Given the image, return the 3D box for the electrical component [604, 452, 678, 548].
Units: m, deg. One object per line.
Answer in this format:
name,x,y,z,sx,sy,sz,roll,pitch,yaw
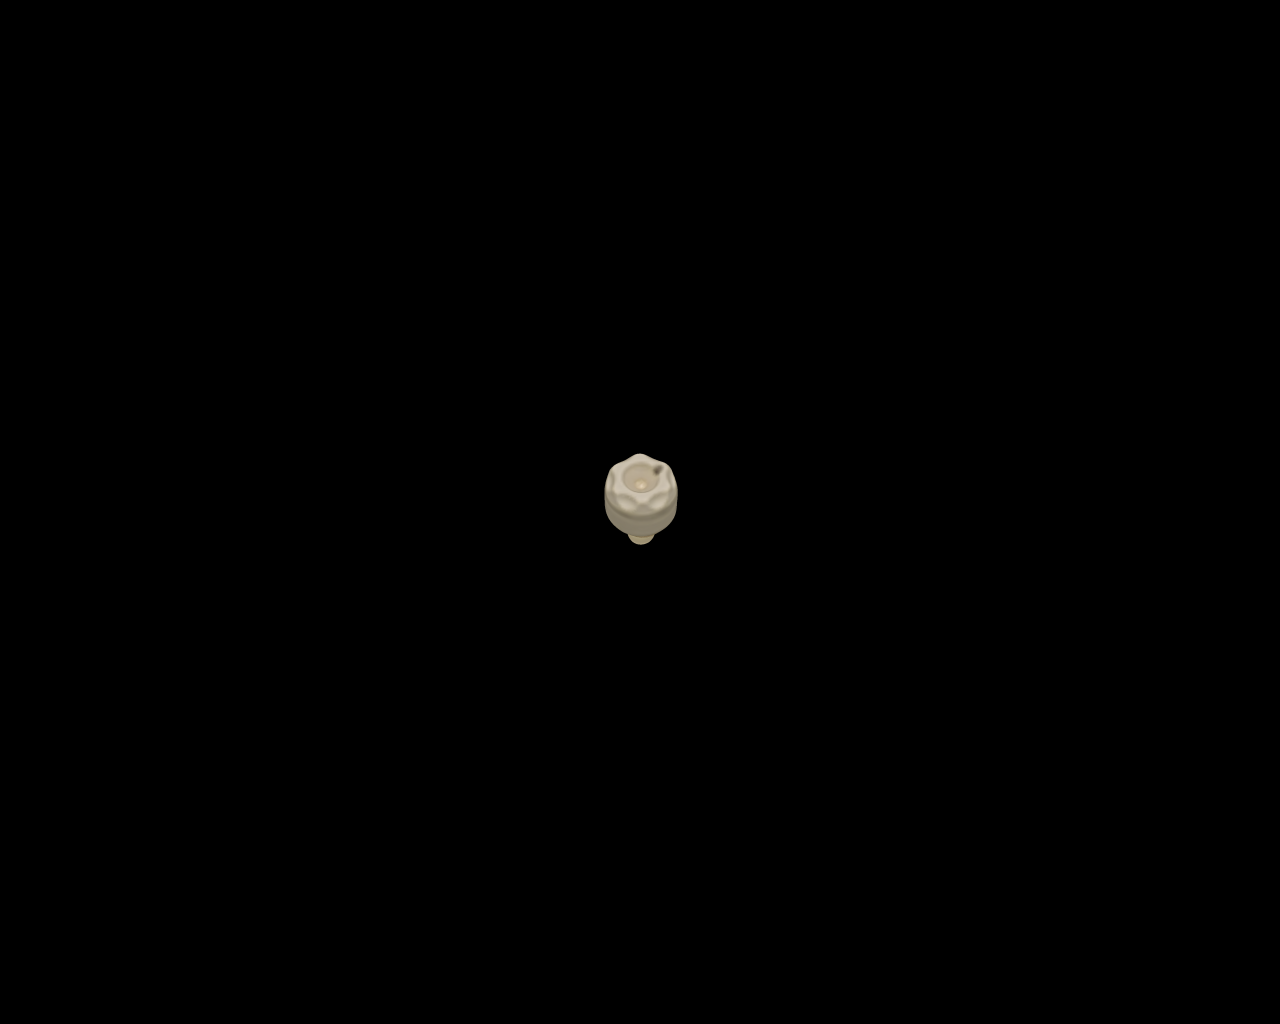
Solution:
electrical component,0.001,-0.003,0.650,0.043,0.043,0.062,0,-37,0
